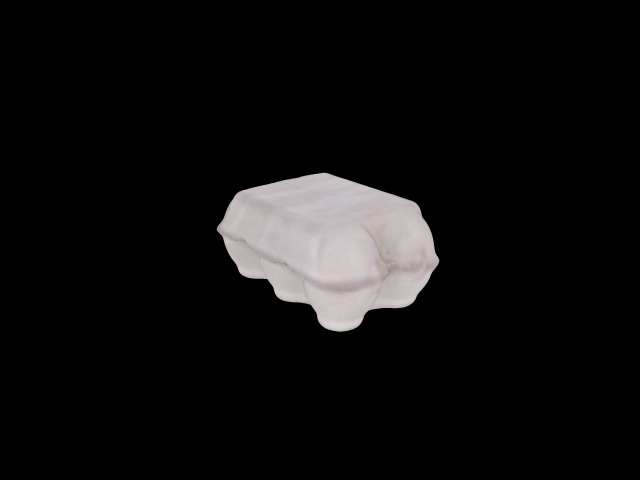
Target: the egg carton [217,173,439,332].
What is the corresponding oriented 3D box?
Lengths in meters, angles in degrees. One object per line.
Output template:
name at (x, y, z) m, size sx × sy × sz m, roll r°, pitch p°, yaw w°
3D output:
egg carton at (0.004, 0.001, 0.400) m, size 0.107 × 0.069 × 0.149 m, roll -17°, pitch 27°, yaw -37°
